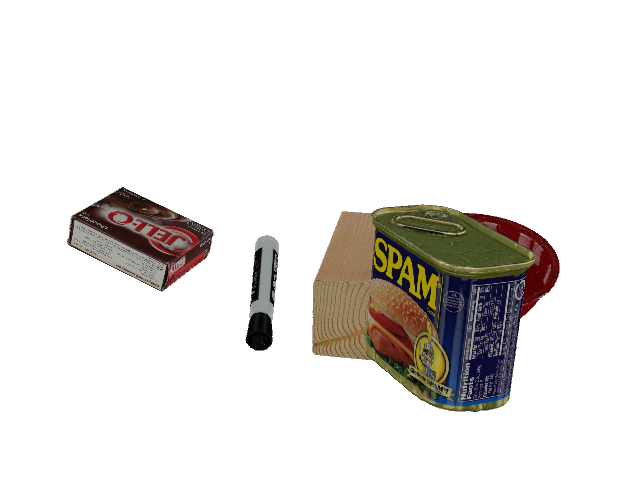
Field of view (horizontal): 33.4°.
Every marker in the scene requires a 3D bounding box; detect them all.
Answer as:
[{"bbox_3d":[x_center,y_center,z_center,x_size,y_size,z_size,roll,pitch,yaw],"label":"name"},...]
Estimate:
[{"bbox_3d":[-0.043,0.038,0.793,0.020,0.020,0.121,0,36,1],"label":"marker"}]

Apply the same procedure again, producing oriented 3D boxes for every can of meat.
[{"bbox_3d":[0.066,0.035,0.583,0.057,0.084,0.102,-5,21,-25],"label":"can of meat"}]

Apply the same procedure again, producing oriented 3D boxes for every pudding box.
[{"bbox_3d":[-0.175,-0.003,1.043,0.113,0.039,0.089,23,27,14],"label":"pudding box"}]

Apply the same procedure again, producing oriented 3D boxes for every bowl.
[{"bbox_3d":[0.138,0.038,0.993,0.162,0.055,0.162,-1,34,0],"label":"bowl"}]

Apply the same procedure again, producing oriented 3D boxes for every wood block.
[{"bbox_3d":[0.052,0.046,1.197,0.091,0.090,0.206,4,23,8],"label":"wood block"}]
